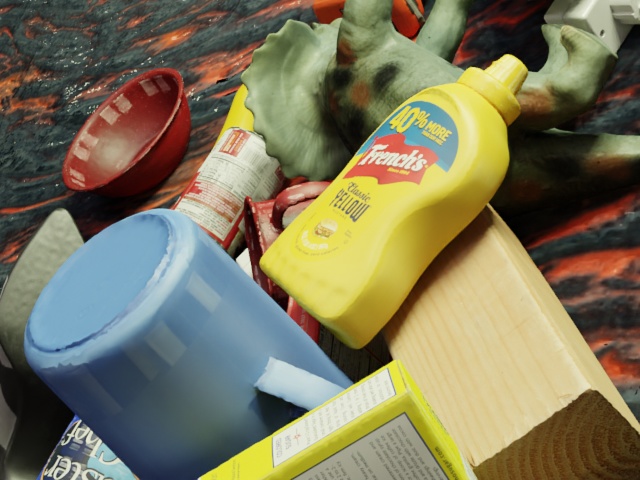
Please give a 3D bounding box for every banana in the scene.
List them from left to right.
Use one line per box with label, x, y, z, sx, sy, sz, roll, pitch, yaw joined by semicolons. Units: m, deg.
banana;-0.092;-0.074;0.984;0.070;0.037;0.197;4;58;46

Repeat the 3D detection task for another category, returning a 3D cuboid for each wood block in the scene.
wood block;0.097;0.061;0.616;0.091;0.090;0.206;-38;36;12

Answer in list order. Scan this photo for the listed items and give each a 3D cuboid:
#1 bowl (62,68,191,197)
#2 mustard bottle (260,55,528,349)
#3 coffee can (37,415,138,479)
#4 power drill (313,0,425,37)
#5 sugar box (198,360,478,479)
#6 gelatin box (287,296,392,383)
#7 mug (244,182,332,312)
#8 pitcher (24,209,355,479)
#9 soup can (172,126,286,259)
bowl;-0.185;-0.098;1.087;0.162;0.055;0.162;-27;39;24
mustard bottle;0.054;-0.032;0.623;0.191;0.058;0.096;-48;34;-3
coffee can;-0.136;0.164;0.737;0.103;0.102;0.140;3;57;47
power drill;0.069;-0.272;1.002;0.185;0.057;0.187;5;58;47
sugar box;-0.013;0.141;0.497;0.176;0.093;0.048;-30;15;7
gelatin box;0.012;0.071;0.691;0.030;0.089;0.073;-22;41;30
mug;-0.005;0.001;0.738;0.081;0.117;0.093;-10;51;-9
pitcher;-0.036;0.099;0.579;0.149;0.242;0.145;-34;32;8
soup can;-0.078;-0.037;0.909;0.069;0.068;0.102;10;62;49
